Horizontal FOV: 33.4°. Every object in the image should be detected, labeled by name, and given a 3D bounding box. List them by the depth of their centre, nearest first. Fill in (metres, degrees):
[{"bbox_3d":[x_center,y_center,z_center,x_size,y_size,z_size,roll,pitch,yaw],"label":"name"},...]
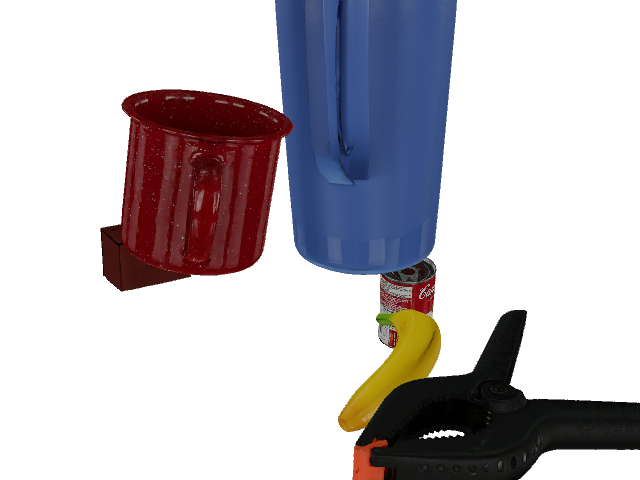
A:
[{"bbox_3d":[-0.065,-0.028,0.581,0.093,0.081,0.117,5,21,-13],"label":"mug"},{"bbox_3d":[0.100,0.097,0.628,0.209,0.036,0.165,-11,25,-26],"label":"clamp"},{"bbox_3d":[0.029,-0.099,0.763,0.149,0.243,0.145,-12,25,-26],"label":"pitcher"},{"bbox_3d":[0.067,0.104,0.912,0.070,0.037,0.197,-27,12,22],"label":"banana"},{"bbox_3d":[-0.173,0.012,1.062,0.078,0.051,0.053,-12,23,-29],"label":"foam brick"},{"bbox_3d":[0.104,0.076,1.305,0.068,0.102,0.068,0,30,0],"label":"soup can"}]
